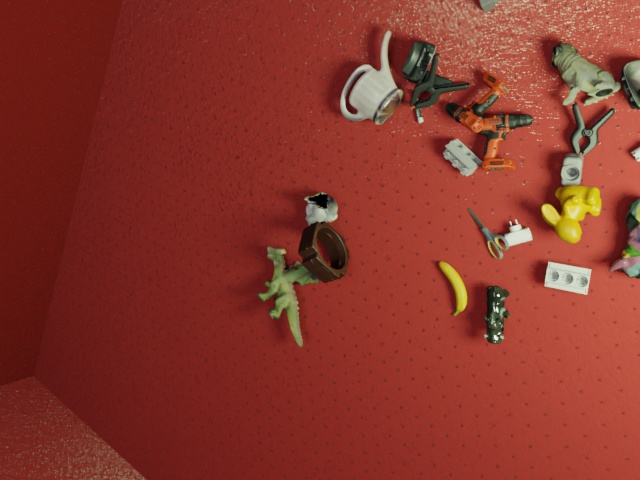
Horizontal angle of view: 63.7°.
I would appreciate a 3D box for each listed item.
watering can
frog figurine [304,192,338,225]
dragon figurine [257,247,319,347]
[{"bbox_3d":[0.214,-0.576,1.899,0.227,0.104,0.343,44,112,20],"label":"watering can"},{"bbox_3d":[0.006,-0.103,2.048,0.138,0.125,0.155,13,135,20],"label":"frog figurine"},{"bbox_3d":[-0.111,0.204,2.110,0.240,0.122,0.414,-42,73,15],"label":"dragon figurine"}]
